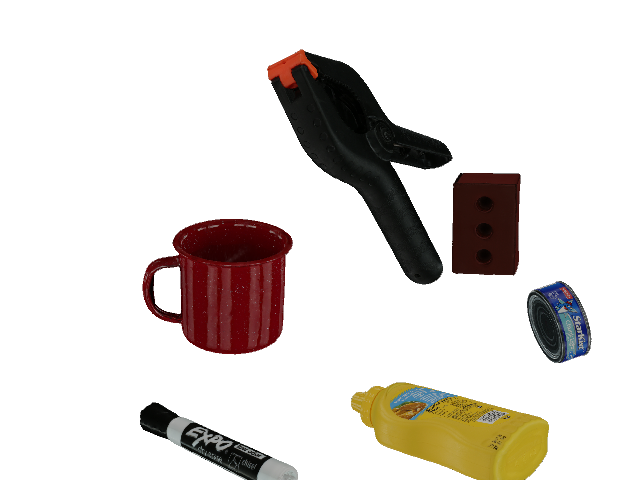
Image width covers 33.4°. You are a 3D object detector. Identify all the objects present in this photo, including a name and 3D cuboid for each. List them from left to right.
[{"bbox_3d":[-0.064,0.123,0.636,0.121,0.020,0.020,16,10,38],"label":"marker"},{"bbox_3d":[-0.081,0.038,0.840,0.117,0.081,0.093,-4,23,-14],"label":"mug"},{"bbox_3d":[0.031,-0.050,0.680,0.039,0.120,0.171,-30,-45,31],"label":"clamp"},{"bbox_3d":[0.108,0.173,1.000,0.192,0.058,0.096,12,19,38],"label":"mustard bottle"},{"bbox_3d":[0.137,-0.014,0.879,0.053,0.078,0.051,1,15,13],"label":"foam brick"},{"bbox_3d":[0.259,0.090,1.165,0.033,0.086,0.086,-17,3,-10],"label":"tuna can"}]
